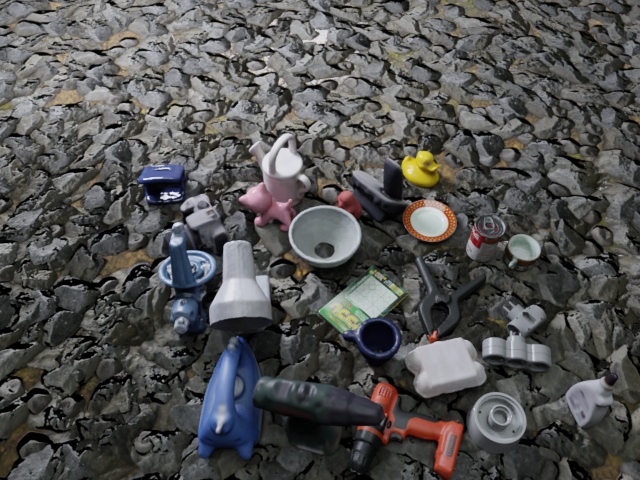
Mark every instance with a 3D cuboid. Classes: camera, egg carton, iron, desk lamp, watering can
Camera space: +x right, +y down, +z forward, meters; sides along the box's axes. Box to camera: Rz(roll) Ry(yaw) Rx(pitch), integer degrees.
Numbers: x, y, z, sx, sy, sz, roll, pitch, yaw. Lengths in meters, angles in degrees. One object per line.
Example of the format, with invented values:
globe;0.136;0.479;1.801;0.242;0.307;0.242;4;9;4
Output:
camera;-0.296;-0.027;1.329;0.137;0.101;0.143;-26;59;-18
egg carton;0.251;0.258;1.153;0.150;0.069;0.107;-12;55;-9
iron;-0.170;0.274;1.089;0.118;0.141;0.258;1;54;0
desk lamp;-0.158;0.113;1.161;0.118;0.214;0.203;-5;54;-4
watering can;-0.097;-0.177;1.384;0.172;0.194;0.101;13;55;9

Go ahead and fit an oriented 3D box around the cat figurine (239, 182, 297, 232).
cat figurine;-0.123;-0.086;1.365;0.127;0.118;0.067;9;54;6

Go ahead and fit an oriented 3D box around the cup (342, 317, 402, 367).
cup;0.102;0.216;1.165;0.117;0.095;0.091;6;54;4

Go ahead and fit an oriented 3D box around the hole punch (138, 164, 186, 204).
hole punch;-0.392;-0.153;1.426;0.108;0.091;0.101;-4;54;-4

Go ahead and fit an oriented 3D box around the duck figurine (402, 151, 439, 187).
duck figurine;0.261;-0.193;1.470;0.104;0.086;0.078;34;60;21

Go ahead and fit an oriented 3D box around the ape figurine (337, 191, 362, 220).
ape figurine;0.064;-0.085;1.383;0.076;0.092;0.078;15;55;10

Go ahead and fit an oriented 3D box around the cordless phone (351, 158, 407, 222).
cordless phone;0.145;-0.147;1.373;0.147;0.185;0.094;38;62;23

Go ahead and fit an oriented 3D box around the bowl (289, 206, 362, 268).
bowl;0.012;0.005;1.328;0.167;0.075;0.167;1;54;-1

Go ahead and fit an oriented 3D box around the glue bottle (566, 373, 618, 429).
glue bottle;0.516;0.289;1.071;0.037;0.173;0.078;-8;55;-7

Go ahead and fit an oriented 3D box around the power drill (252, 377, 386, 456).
power drill;-0.004;0.313;1.022;0.229;0.208;0.075;12;55;8

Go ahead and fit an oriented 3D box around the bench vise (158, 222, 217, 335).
bench vise;-0.267;0.080;1.179;0.121;0.220;0.207;-16;56;-12
